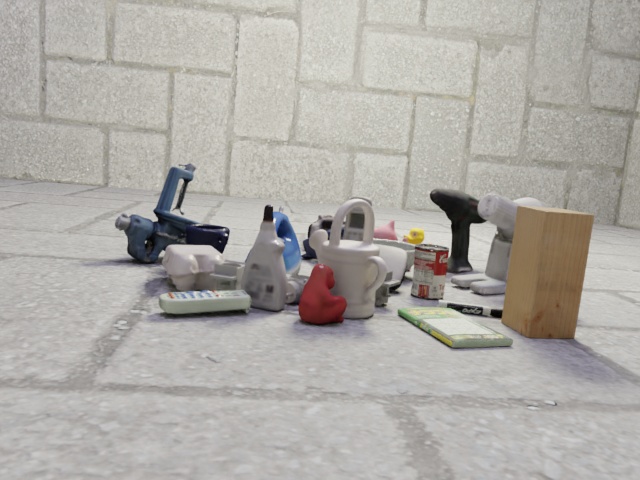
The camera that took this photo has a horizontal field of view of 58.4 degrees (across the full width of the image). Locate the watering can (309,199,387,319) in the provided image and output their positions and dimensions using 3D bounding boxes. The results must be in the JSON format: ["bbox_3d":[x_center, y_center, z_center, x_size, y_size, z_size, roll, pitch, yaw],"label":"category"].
[{"bbox_3d":[0.045,0.026,0.972,0.172,0.194,0.101,9,9,27],"label":"watering can"}]

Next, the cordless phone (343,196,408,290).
[{"bbox_3d":[0.110,0.006,1.183,0.147,0.185,0.094,7,8,13],"label":"cordless phone"}]

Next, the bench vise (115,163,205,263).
[{"bbox_3d":[-0.334,-0.062,1.258,0.121,0.220,0.208,10,10,30],"label":"bench vise"}]

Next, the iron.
[{"bbox_3d":[-0.100,0.006,1.209,0.118,0.141,0.258,5,8,2],"label":"iron"}]

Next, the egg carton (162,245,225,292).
[{"bbox_3d":[-0.236,0.050,1.069,0.107,0.069,0.150,1,9,-24],"label":"egg carton"}]

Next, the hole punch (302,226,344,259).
[{"bbox_3d":[0.013,0.005,1.459,0.100,0.091,0.109,9,9,28],"label":"hole punch"}]

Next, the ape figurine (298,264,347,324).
[{"bbox_3d":[0.002,0.084,0.906,0.076,0.092,0.077,0,10,-32],"label":"ape figurine"}]

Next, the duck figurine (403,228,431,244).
[{"bbox_3d":[0.273,0.010,1.605,0.105,0.086,0.077,1,9,-25],"label":"duck figurine"}]

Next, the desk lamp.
[{"bbox_3d":[0.409,0.005,1.270,0.204,0.213,0.117,-1,10,-34],"label":"desk lamp"}]

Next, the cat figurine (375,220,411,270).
[{"bbox_3d":[0.176,0.009,1.436,0.067,0.118,0.127,0,10,-32],"label":"cat figurine"}]

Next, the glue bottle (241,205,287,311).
[{"bbox_3d":[-0.089,0.028,0.952,0.078,0.173,0.037,8,9,22],"label":"glue bottle"}]

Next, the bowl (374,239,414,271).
[{"bbox_3d":[0.147,0.045,1.325,0.167,0.075,0.167,5,8,0],"label":"bowl"}]

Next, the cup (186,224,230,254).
[{"bbox_3d":[-0.229,0.020,1.198,0.092,0.095,0.117,-3,11,-44],"label":"cup"}]

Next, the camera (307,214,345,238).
[{"bbox_3d":[0.028,-0.025,1.644,0.143,0.101,0.136,3,8,-14],"label":"camera"}]

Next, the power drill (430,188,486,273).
[{"bbox_3d":[0.348,-0.026,1.463,0.230,0.208,0.075,-3,11,-44],"label":"power drill"}]
